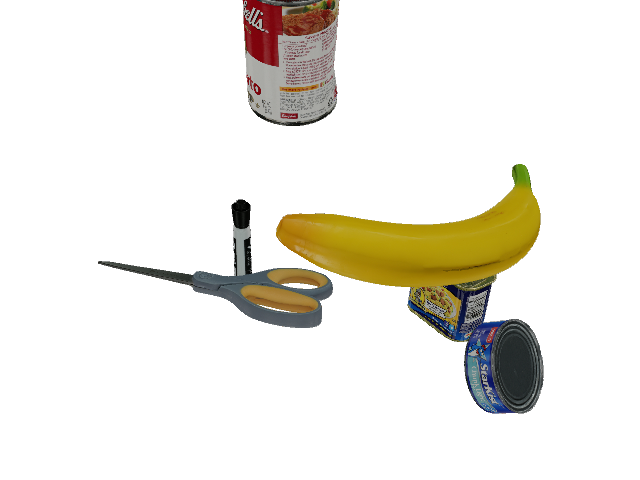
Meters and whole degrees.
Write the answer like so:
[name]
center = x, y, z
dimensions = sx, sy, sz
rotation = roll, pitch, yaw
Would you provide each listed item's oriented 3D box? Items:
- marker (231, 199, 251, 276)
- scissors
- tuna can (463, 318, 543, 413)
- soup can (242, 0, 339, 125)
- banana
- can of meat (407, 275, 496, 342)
[marker]
center = -0.079, 0.009, 1.080
dimensions = 0.020, 0.121, 0.020
rotation = 1, 39, -1
[scissors]
center = -0.077, 0.030, 0.878
dimensions = 0.202, 0.016, 0.096
rotation = 17, 25, 30
[tuna can]
center = 0.168, 0.115, 0.977
dimensions = 0.034, 0.086, 0.085
rotation = -10, -6, 41
[soup can]
center = -0.020, -0.141, 0.754
dimensions = 0.068, 0.102, 0.068
rotation = 0, 43, 0
[banana]
center = 0.069, -0.002, 0.646
dimensions = 0.197, 0.037, 0.070
rotation = -12, 46, -33
[can of meat]
center = 0.151, 0.059, 1.247
dimensions = 0.057, 0.084, 0.102
rotation = -20, 41, -33
